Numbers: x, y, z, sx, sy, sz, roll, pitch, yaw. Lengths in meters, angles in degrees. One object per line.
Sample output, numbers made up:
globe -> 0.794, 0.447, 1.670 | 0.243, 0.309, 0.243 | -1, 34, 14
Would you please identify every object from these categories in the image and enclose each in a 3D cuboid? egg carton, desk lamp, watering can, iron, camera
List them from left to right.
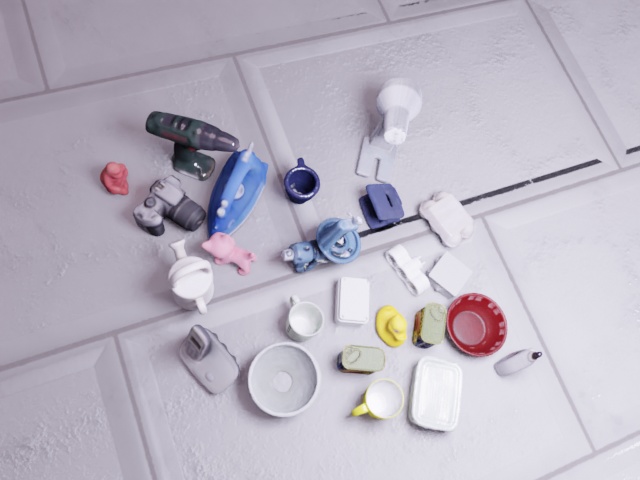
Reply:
camera -> -0.357, -0.072, 1.387 | 0.137, 0.100, 0.143 | 34, 68, 3
watering can -> -0.296, 0.083, 1.293 | 0.173, 0.194, 0.101 | 43, 69, 7
iron -> -0.214, -0.116, 1.408 | 0.118, 0.141, 0.258 | 22, 68, -2
desk lamp -> 0.185, -0.288, 1.505 | 0.118, 0.213, 0.203 | 15, 69, -5
egg carton -> 0.339, -0.056, 1.528 | 0.107, 0.069, 0.150 | -34, 80, -19

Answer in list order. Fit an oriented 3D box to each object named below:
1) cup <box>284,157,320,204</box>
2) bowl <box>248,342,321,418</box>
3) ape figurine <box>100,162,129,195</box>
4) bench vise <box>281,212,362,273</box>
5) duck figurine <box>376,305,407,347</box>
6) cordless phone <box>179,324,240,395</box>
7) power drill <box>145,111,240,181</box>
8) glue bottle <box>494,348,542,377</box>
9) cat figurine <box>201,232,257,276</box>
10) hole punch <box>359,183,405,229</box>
cup -> -0.052, -0.143, 1.473 | 0.092, 0.095, 0.118 | -2, 71, -11
bowl -> -0.084, 0.322, 1.311 | 0.167, 0.074, 0.167 | 3, 70, -9
ape figurine -> -0.500, -0.159, 1.397 | 0.076, 0.092, 0.078 | 28, 68, 1
bench vise -> 0.019, 0.014, 1.362 | 0.208, 0.219, 0.121 | -33, 79, -19
duck figurine -> 0.182, 0.205, 1.396 | 0.077, 0.086, 0.104 | -14, 74, -15
cordless phone -> -0.240, 0.254, 1.247 | 0.147, 0.185, 0.094 | 44, 69, 7
power drill -> -0.305, -0.229, 1.395 | 0.229, 0.208, 0.076 | 20, 68, -3
glue bottle -> 0.487, 0.287, 1.376 | 0.078, 0.173, 0.037 | -30, 78, -19
cat figurine -> -0.215, 0.024, 1.370 | 0.128, 0.117, 0.067 | 21, 68, -2
hole punch -> 0.167, -0.098, 1.499 | 0.101, 0.091, 0.108 | -17, 74, -16
